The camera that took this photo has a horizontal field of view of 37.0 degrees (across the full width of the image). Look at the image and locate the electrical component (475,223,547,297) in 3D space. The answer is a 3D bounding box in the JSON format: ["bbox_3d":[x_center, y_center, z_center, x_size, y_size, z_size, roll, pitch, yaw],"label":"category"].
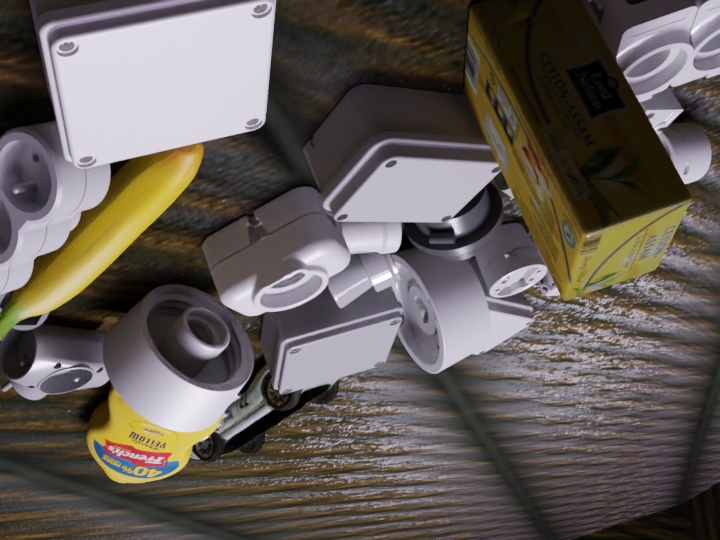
[{"bbox_3d":[0.132,-0.010,0.958,0.055,0.047,0.055,-19,156,-9],"label":"electrical component"}]

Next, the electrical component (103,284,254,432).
[{"bbox_3d":[-0.131,0.060,0.810,0.108,0.108,0.060,5,139,-46],"label":"electrical component"}]

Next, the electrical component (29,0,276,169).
[{"bbox_3d":[-0.102,-0.110,0.530,0.109,0.056,0.108,-15,155,-16],"label":"electrical component"}]

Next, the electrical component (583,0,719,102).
[{"bbox_3d":[0.219,-0.166,0.686,0.150,0.061,0.089,-20,156,-6],"label":"electrical component"}]

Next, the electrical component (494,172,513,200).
[{"bbox_3d":[0.146,-0.080,0.811,0.078,0.058,0.057,-32,152,21],"label":"electrical component"}]

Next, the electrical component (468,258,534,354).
[{"bbox_3d":[0.104,0.036,1.018,0.078,0.057,0.113,-35,153,27],"label":"electrical component"}]

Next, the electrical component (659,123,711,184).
[{"bbox_3d":[0.253,-0.093,0.880,0.047,0.055,0.055,-12,155,-30],"label":"electrical component"}]

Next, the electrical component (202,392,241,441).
[{"bbox_3d":[-0.143,0.129,1.020,0.062,0.048,0.048,-33,155,8],"label":"electrical component"}]

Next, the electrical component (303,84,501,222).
[{"bbox_3d":[0.030,-0.075,0.720,0.113,0.057,0.078,-2,149,-39],"label":"electrical component"}]

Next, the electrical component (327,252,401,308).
[{"bbox_3d":[0.000,0.000,0.868,0.055,0.045,0.045,-24,156,3],"label":"electrical component"}]

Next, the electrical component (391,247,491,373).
[{"bbox_3d":[0.070,0.027,0.914,0.060,0.108,0.108,-21,157,-19],"label":"electrical component"}]

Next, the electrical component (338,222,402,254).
[{"bbox_3d":[0.003,-0.031,0.814,0.046,0.040,0.040,-7,153,-18],"label":"electrical component"}]

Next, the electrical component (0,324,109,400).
[{"bbox_3d":[-0.239,0.073,0.815,0.079,0.044,0.077,-34,154,25],"label":"electrical component"}]

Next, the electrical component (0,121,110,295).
[{"bbox_3d":[-0.188,-0.035,0.623,0.138,0.052,0.074,-39,173,33],"label":"electrical component"}]

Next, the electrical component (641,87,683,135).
[{"bbox_3d":[0.191,-0.121,0.763,0.048,0.055,0.066,-6,152,-33],"label":"electrical component"}]

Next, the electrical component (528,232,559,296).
[{"bbox_3d":[0.201,-0.027,0.964,0.061,0.061,0.096,-4,150,-35],"label":"electrical component"}]

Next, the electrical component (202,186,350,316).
[{"bbox_3d":[-0.059,-0.009,0.779,0.095,0.059,0.054,-28,156,13],"label":"electrical component"}]

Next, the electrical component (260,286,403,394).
[{"bbox_3d":[-0.027,0.052,0.939,0.109,0.056,0.108,-15,155,-16],"label":"electrical component"}]
